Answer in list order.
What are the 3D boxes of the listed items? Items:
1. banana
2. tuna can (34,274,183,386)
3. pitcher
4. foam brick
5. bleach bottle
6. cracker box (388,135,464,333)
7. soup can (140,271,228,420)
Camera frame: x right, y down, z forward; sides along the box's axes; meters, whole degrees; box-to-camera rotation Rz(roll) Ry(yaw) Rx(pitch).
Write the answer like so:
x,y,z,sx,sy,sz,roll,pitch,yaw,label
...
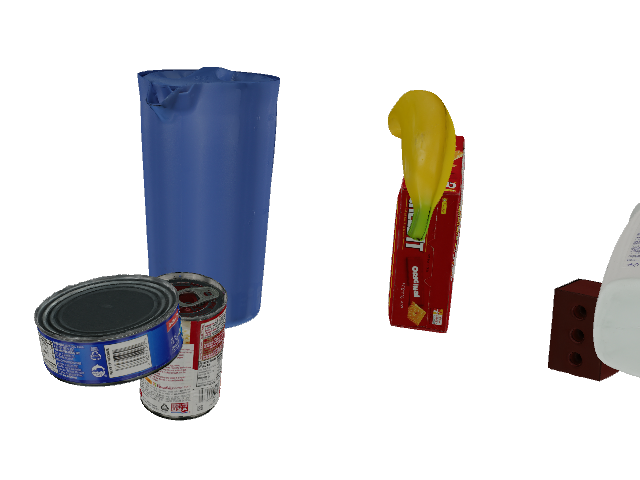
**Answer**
x,y,z,sx,sy,sz,roll,pitch,yaw,label
0.070,-0.075,0.782,0.037,0.070,0.197,25,26,-11,banana
-0.126,0.053,0.642,0.086,0.034,0.086,-4,23,1,tuna can
-0.103,-0.046,1.033,0.149,0.243,0.145,-2,15,-16,pitcher
0.241,0.079,0.957,0.053,0.078,0.051,12,17,37,foam brick
0.252,0.016,0.725,0.103,0.068,0.250,9,22,21,bleach bottle
0.123,-0.016,1.221,0.072,0.164,0.213,5,22,8,cracker box
-0.112,0.086,0.867,0.068,0.102,0.068,5,29,-3,soup can
